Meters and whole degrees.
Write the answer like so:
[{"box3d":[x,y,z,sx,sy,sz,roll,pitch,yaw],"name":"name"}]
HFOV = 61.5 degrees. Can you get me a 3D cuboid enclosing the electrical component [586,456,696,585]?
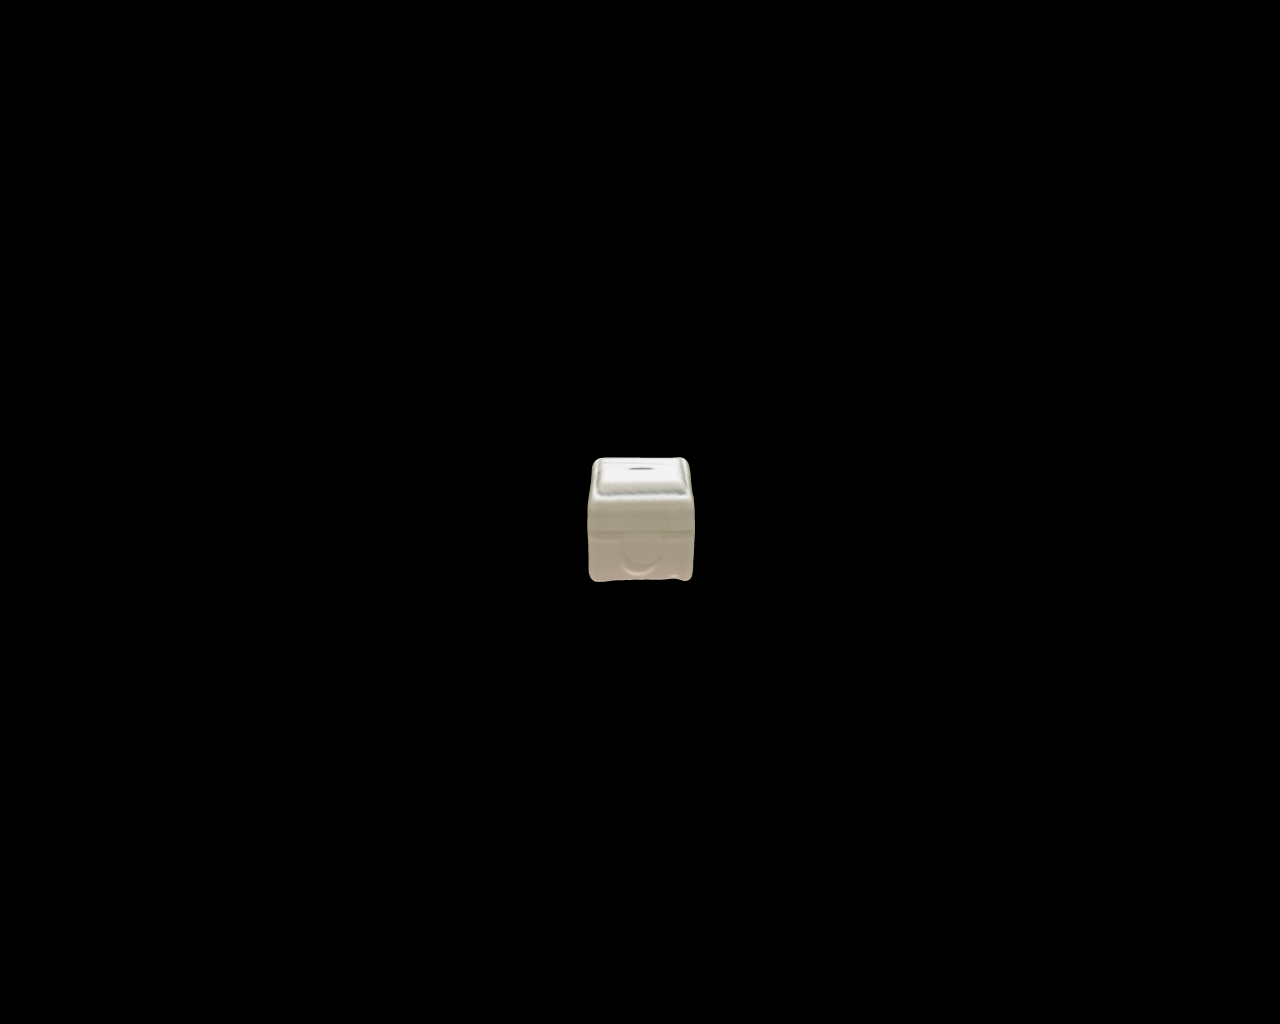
[{"box3d":[0.001,-0.003,0.650,0.062,0.061,0.096,0,21,0],"name":"electrical component"}]
